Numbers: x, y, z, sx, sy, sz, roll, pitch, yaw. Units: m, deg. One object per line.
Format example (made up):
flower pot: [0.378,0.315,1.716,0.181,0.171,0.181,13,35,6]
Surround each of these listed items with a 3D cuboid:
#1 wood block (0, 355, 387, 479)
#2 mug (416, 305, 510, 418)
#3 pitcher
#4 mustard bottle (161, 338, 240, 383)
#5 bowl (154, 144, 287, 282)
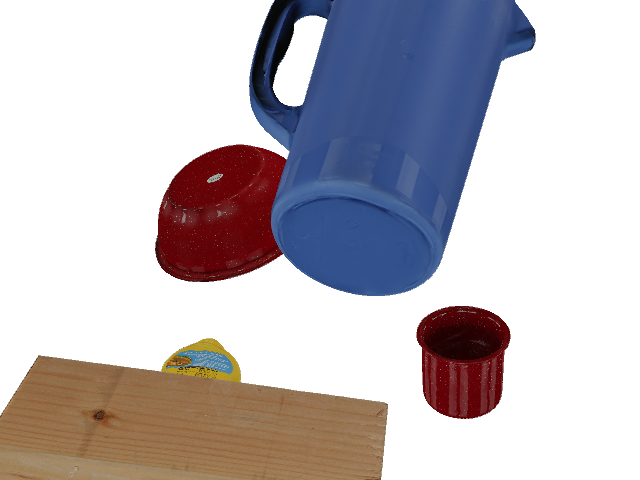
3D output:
wood block: [-0.071,0.136,0.598,0.206,0.090,0.090,8,29,4]
mug: [0.151,0.120,1.091,0.093,0.081,0.117,19,40,31]
pitcher: [0.038,-0.088,0.715,0.149,0.242,0.145,-21,-52,40]
mustard bottle: [-0.146,0.172,1.281,0.096,0.058,0.191,3,25,3]
bowl: [-0.083,-0.036,0.948,0.162,0.055,0.162,-16,36,12]
